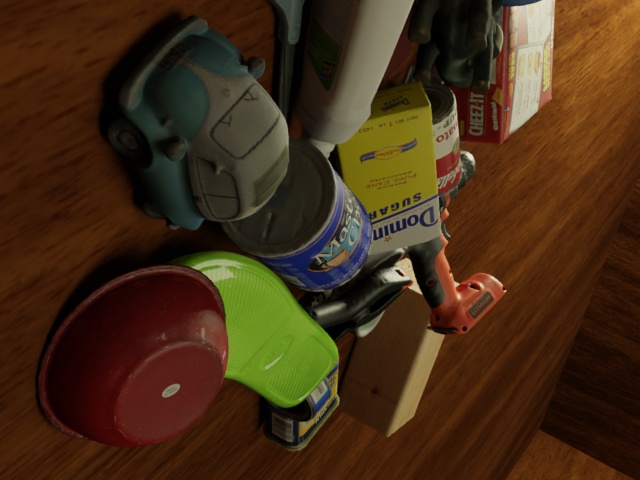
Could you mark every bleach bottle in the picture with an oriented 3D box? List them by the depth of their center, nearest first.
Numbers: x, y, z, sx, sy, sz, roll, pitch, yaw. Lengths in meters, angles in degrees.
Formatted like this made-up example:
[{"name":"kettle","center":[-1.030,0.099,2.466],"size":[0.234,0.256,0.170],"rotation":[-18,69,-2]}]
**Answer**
[{"name":"bleach bottle","center":[0.025,-0.180,0.872],"size":[0.068,0.103,0.251],"rotation":[-2,131,-27]}]

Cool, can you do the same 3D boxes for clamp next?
[{"name":"clamp","center":[0.031,0.073,1.134],"size":[0.171,0.039,0.120],"rotation":[-38,165,-20]}]

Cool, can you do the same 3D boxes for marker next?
[{"name":"marker","center":[-0.010,0.071,1.165],"size":[0.121,0.020,0.020],"rotation":[-46,153,-38]}]

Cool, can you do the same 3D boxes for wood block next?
[{"name":"wood block","center":[0.102,0.141,1.413],"size":[0.090,0.091,0.206],"rotation":[-23,136,-58]}]

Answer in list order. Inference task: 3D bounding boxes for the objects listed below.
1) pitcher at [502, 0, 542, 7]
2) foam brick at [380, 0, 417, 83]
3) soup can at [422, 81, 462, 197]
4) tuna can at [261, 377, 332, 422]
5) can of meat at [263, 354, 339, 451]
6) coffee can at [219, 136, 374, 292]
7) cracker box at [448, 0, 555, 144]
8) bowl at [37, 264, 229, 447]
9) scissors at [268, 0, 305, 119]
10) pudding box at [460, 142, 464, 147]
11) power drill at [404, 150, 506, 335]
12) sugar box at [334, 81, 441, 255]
[{"name":"pitcher","center":[0.161,-0.326,0.975],"size":[0.242,0.145,0.149],"rotation":[51,55,-63]},{"name":"foam brick","center":[0.050,-0.192,0.952],"size":[0.051,0.053,0.078],"rotation":[-47,153,-36]},{"name":"soup can","center":[0.106,-0.101,1.075],"size":[0.068,0.069,0.102],"rotation":[-51,147,-31]},{"name":"tuna can","center":[-0.031,0.150,1.114],"size":[0.033,0.086,0.086],"rotation":[-47,154,-31]},{"name":"can of meat","center":[-0.020,0.174,1.211],"size":[0.102,0.057,0.084],"rotation":[-46,152,-38]},{"name":"coffee can","center":[-0.018,-0.019,0.922],"size":[0.103,0.103,0.140],"rotation":[-61,159,-6]},{"name":"cracker box","center":[0.206,-0.215,1.200],"size":[0.213,0.072,0.164],"rotation":[-40,132,-57]},{"name":"bowl","center":[-0.125,0.100,0.800],"size":[0.161,0.055,0.162],"rotation":[-24,133,-28]},{"name":"scissors","center":[-0.033,-0.168,0.835],"size":[0.096,0.016,0.202],"rotation":[-30,141,-54]},{"name":"pudding box","center":[0.152,-0.150,1.261],"size":[0.113,0.039,0.090],"rotation":[-23,136,-59]},{"name":"power drill","center":[0.153,0.006,1.293],"size":[0.184,0.057,0.187],"rotation":[-40,111,-27]},{"name":"sugar box","center":[0.064,-0.062,1.022],"size":[0.048,0.093,0.176],"rotation":[-105,-178,-46]}]
